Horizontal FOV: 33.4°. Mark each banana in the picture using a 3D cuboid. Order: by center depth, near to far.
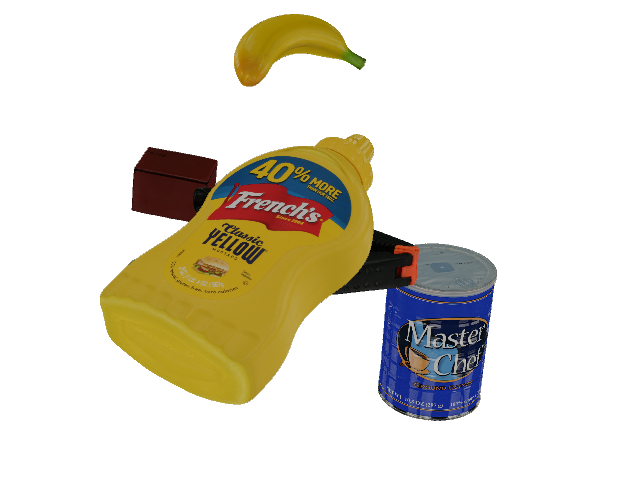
[{"bbox_3d":[-0.028,-0.179,0.984,0.070,0.037,0.197,38,32,20],"label":"banana"}]

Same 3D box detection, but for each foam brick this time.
[{"bbox_3d":[-0.150,-0.057,1.105,0.078,0.051,0.053,11,31,4],"label":"foam brick"}]

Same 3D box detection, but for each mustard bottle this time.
[{"bbox_3d":[-0.026,0.000,0.590,0.096,0.058,0.191,22,49,25],"label":"mustard bottle"}]

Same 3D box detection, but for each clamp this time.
[{"bbox_3d":[-0.029,0.002,0.827,0.210,0.036,0.164,4,26,5],"label":"clamp"}]

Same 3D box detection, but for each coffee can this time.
[{"bbox_3d":[0.111,0.087,1.031,0.103,0.140,0.103,2,24,-1],"label":"coffee can"}]
